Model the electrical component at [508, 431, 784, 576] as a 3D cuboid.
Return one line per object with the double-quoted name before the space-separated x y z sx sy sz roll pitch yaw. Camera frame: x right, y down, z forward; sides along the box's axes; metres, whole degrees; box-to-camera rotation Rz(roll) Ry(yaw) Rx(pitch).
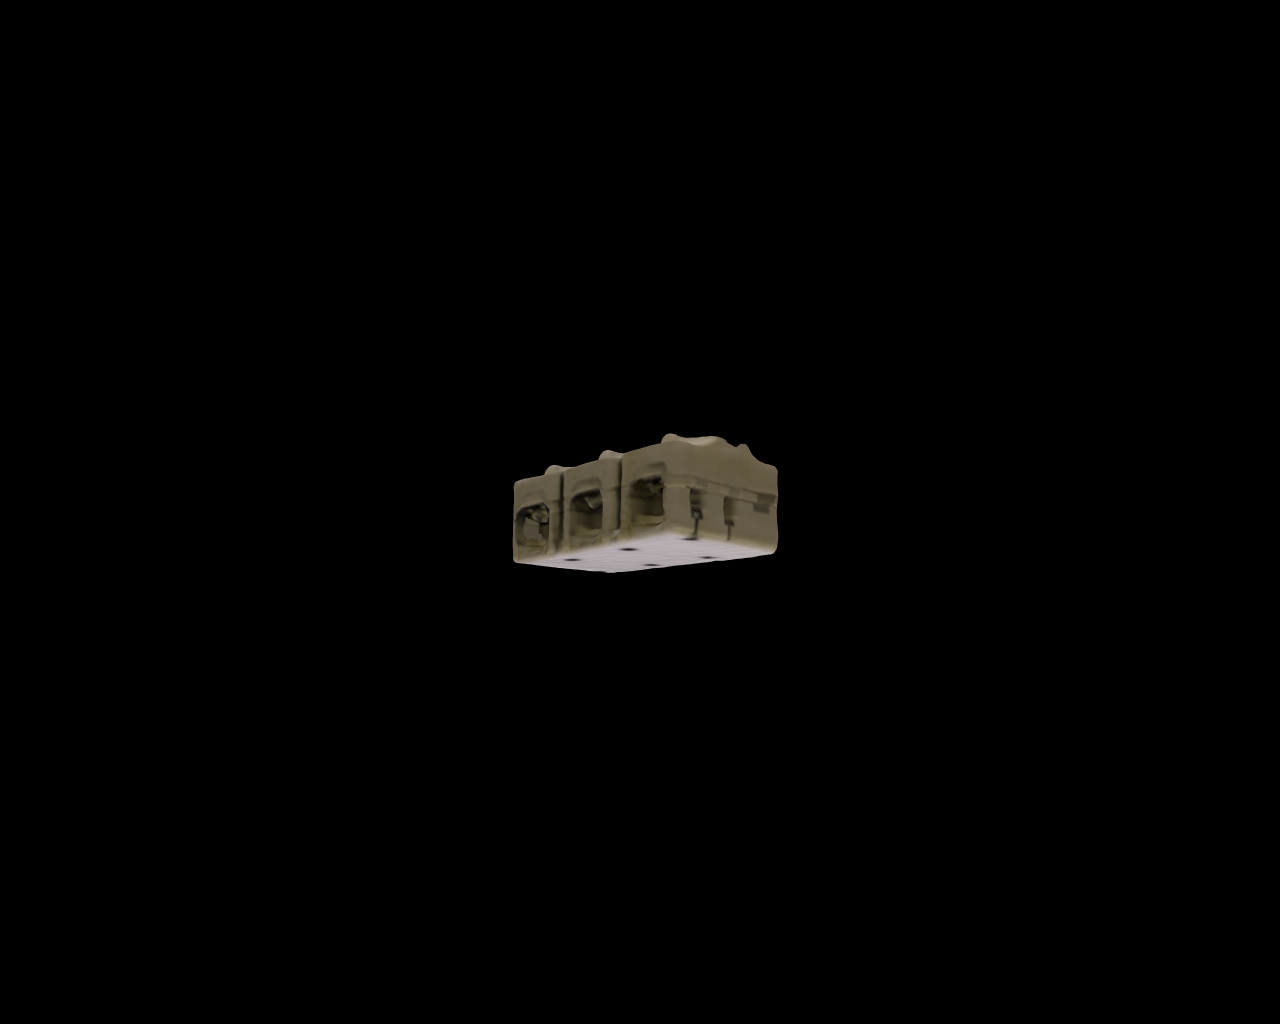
"electrical component" 0.001 -0.003 0.650 0.089 0.061 0.150 10 -14 -42
